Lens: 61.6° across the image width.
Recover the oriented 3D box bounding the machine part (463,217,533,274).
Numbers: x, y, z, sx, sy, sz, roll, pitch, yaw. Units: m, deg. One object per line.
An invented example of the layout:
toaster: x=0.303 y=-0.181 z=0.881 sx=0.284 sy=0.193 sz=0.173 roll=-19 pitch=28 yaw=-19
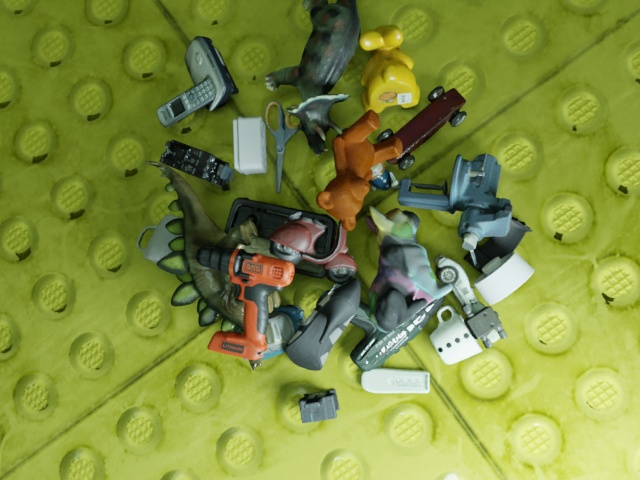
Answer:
machine part: x=0.365 y=0.011 z=1.096 sx=0.139 sy=0.039 sz=0.084 roll=-45 pitch=78 yaw=3

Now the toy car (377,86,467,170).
toy car: x=0.213 y=-0.233 z=1.120 sx=0.202 sy=0.053 sz=0.089 roll=-40 pitch=73 yaw=6

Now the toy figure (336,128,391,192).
toy figure: x=0.093 y=-0.165 z=1.129 sx=0.154 sy=0.058 sz=0.064 roll=48 pitch=118 yaw=5

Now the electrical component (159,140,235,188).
electrical component: x=-0.252 y=-0.158 z=1.137 sx=0.134 sy=0.115 sz=0.058 roll=21 pitch=93 yaw=7

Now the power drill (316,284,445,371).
power drill: x=0.111 y=0.135 z=1.103 sx=0.207 sy=0.086 sz=0.232 roll=39 pitch=91 yaw=0

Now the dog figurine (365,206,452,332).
dog figurine: x=0.135 y=0.043 z=1.030 sx=0.191 sy=0.108 sz=0.219 roll=-33 pitch=77 yaw=-7

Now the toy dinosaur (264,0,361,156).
toy dinosaur: x=0.017 y=-0.379 z=1.075 sx=0.192 sy=0.131 sz=0.404 roll=27 pitch=99 yaw=44

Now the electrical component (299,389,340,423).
electrical component: x=-0.002 y=0.335 z=1.076 sx=0.075 sy=0.119 sz=0.047 roll=-11 pitch=85 yaw=3

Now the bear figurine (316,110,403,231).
bear figurine: x=0.070 y=-0.126 z=1.007 sx=0.132 sy=0.120 sz=0.196 roll=-24 pitch=39 yaw=36

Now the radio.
radio: x=-0.082 y=-0.006 z=1.128 sx=0.230 sy=0.073 sz=0.131 roll=12 pitch=89 yaw=6

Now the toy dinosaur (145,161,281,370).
toy dinosaur: x=-0.216 y=0.033 z=1.057 sx=0.199 sy=0.105 sz=0.471 roll=-22 pitch=79 yaw=9

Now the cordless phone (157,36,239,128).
cordless phone: x=-0.286 y=-0.337 z=1.170 sx=0.184 sy=0.088 sz=0.146 roll=-27 pitch=84 yaw=9

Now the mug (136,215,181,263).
mug: x=-0.334 y=-0.001 z=1.159 sx=0.110 sy=0.080 sz=0.107 roll=17 pitch=78 yaw=13

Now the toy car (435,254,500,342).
toy car: x=0.295 y=0.114 z=1.079 sx=0.056 sy=0.073 sz=0.201 roll=-33 pitch=84 yaw=7

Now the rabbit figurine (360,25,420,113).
rabbit figurine: x=0.130 y=-0.369 z=1.103 sx=0.122 sy=0.162 sz=0.173 roll=-7 pitch=68 yaw=18

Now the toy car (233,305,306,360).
toy car: x=-0.107 y=0.193 z=1.106 sx=0.162 sy=0.103 sz=0.109 roll=-14 pitch=86 yaw=7

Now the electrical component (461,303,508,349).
electrical component: x=0.311 y=0.155 z=1.021 sx=0.063 sy=0.021 sz=0.094 roll=-31 pitch=82 yaw=-10

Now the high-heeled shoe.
high-heeled shoe: x=0.008 y=0.168 z=1.062 sx=0.086 sy=0.248 sz=0.145 roll=32 pitch=60 yaw=-2

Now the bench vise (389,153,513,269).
bench vise: x=0.254 y=-0.079 z=1.059 sx=0.241 sy=0.128 sz=0.223 roll=9 pitch=69 yaw=20

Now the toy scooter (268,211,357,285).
toy scooter: x=-0.002 y=-0.003 z=1.046 sx=0.184 sy=0.075 sz=0.135 roll=22 pitch=88 yaw=5
